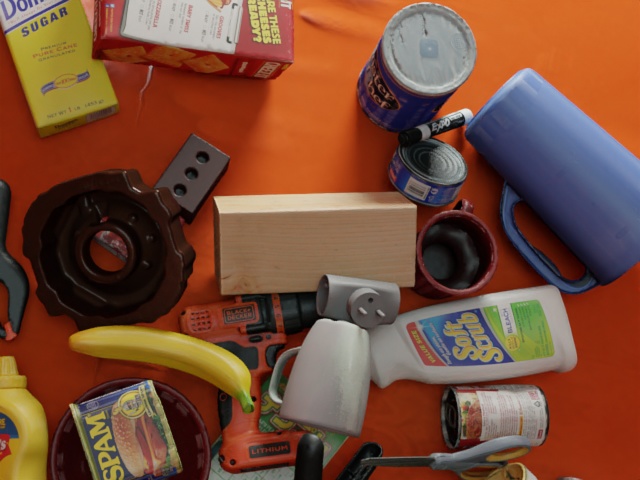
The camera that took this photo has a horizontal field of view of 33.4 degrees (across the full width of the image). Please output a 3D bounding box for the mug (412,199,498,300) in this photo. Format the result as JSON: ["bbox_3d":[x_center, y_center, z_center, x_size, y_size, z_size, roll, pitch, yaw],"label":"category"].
[{"bbox_3d":[0.141,0.010,1.177,0.093,0.082,0.117,19,75,-9],"label":"mug"}]

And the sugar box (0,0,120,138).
[{"bbox_3d":[-0.293,-0.210,1.172,0.093,0.048,0.176,-20,84,-13],"label":"sugar box"}]

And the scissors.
[{"bbox_3d":[0.141,0.221,1.101,0.201,0.096,0.016,20,42,-42],"label":"scissors"}]

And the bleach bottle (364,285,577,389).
[{"bbox_3d":[0.146,0.119,1.170,0.250,0.068,0.102,-11,80,-9],"label":"bleach bottle"}]

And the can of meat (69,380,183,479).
[{"bbox_3d":[-0.190,0.196,1.046,0.083,0.057,0.102,-18,82,-14],"label":"can of meat"}]

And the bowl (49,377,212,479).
[{"bbox_3d":[-0.194,0.223,1.098,0.162,0.055,0.162,2,79,-8],"label":"bowl"}]

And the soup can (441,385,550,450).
[{"bbox_3d":[0.189,0.192,1.158,0.102,0.068,0.068,0,79,-10],"label":"soup can"}]

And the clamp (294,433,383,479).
[{"bbox_3d":[-0.014,0.282,1.040,0.036,0.164,0.210,21,80,30],"label":"clamp"}]

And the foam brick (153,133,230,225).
[{"bbox_3d":[-0.141,-0.066,1.165,0.053,0.051,0.078,32,76,-1],"label":"foam brick"}]

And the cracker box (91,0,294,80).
[{"bbox_3d":[-0.140,-0.273,1.177,0.213,0.072,0.164,4,78,-21],"label":"cracker box"}]

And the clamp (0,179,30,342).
[{"bbox_3d":[-0.349,0.022,1.122,0.120,0.039,0.171,-33,92,-9],"label":"clamp"}]

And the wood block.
[{"bbox_3d":[-0.008,0.002,1.141,0.206,0.090,0.091,-2,104,-9],"label":"wood block"}]

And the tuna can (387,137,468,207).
[{"bbox_3d":[0.121,-0.078,1.196,0.086,0.034,0.086,12,42,-12],"label":"tuna can"}]

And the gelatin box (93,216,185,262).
[{"bbox_3d":[-0.203,-0.016,1.156,0.089,0.030,0.073,35,76,-1],"label":"gelatin box"}]

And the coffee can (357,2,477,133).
[{"bbox_3d":[0.104,-0.187,1.181,0.102,0.140,0.103,2,79,-9],"label":"coffee can"}]

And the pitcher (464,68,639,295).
[{"bbox_3d":[0.274,-0.067,1.198,0.243,0.145,0.149,44,53,5],"label":"pitcher"}]

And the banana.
[{"bbox_3d":[-0.150,0.117,1.071,0.198,0.069,0.037,17,107,6],"label":"banana"}]

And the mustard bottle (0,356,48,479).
[{"bbox_3d":[-0.313,0.213,1.067,0.058,0.096,0.191,12,71,-52],"label":"mustard bottle"}]

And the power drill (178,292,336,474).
[{"bbox_3d":[-0.049,0.144,1.124,0.184,0.057,0.187,-9,71,-2],"label":"power drill"}]

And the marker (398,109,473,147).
[{"bbox_3d":[0.130,-0.127,1.208,0.120,0.020,0.020,-23,83,-41],"label":"marker"}]
